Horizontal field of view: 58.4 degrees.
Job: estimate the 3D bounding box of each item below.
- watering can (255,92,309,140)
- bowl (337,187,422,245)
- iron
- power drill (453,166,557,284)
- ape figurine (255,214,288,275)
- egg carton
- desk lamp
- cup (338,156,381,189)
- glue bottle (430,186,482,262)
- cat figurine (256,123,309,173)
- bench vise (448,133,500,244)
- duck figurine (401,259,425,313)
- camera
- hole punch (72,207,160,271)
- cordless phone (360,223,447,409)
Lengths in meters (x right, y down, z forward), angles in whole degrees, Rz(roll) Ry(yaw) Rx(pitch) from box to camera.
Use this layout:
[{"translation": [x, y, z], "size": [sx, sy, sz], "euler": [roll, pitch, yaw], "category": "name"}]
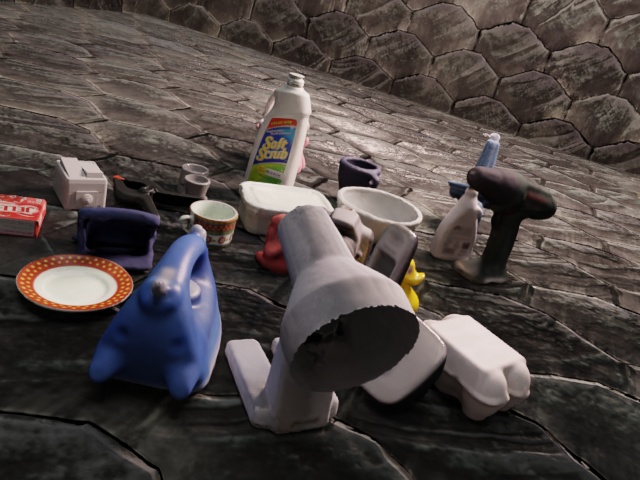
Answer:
[{"translation": [-0.085, -0.234, 1.252], "size": [0.101, 0.194, 0.173], "euler": [16, 24, 1], "category": "watering can"}, {"translation": [0.103, -0.037, 1.082], "size": [0.167, 0.075, 0.167], "euler": [13, 24, -6], "category": "bowl"}, {"translation": [-0.157, 0.054, 0.635], "size": [0.118, 0.141, 0.258], "euler": [13, 24, -5], "category": "iron"}, {"translation": [0.320, -0.027, 1.029], "size": [0.230, 0.208, 0.075], "euler": [-1, 28, -33], "category": "power drill"}, {"translation": [-0.063, 0.002, 0.871], "size": [0.076, 0.092, 0.078], "euler": [22, 24, 14], "category": "ape figurine"}, {"translation": [0.185, 0.154, 0.717], "size": [0.107, 0.069, 0.149], "euler": [-5, 31, -39], "category": "egg carton"}, {"translation": [-0.011, 0.087, 0.563], "size": [0.118, 0.213, 0.202], "euler": [2, 27, -28], "category": "desk lamp"}, {"translation": [0.083, -0.115, 1.217], "size": [0.092, 0.095, 0.117], "euler": [-1, 28, -33], "category": "cup"}, {"translation": [0.267, -0.042, 1.073], "size": [0.078, 0.173, 0.037], "euler": [9, 24, -15], "category": "glue bottle"}, {"translation": [-0.088, -0.229, 1.335], "size": [0.128, 0.118, 0.067], "euler": [16, 24, 1], "category": "cat figurine"}, {"translation": [0.341, -0.107, 1.203], "size": [0.121, 0.220, 0.207], "euler": [13, 24, -7], "category": "bench vise"}, {"translation": [0.107, 0.058, 0.860], "size": [0.104, 0.086, 0.077], "euler": [18, 24, 5], "category": "duck figurine"}, {"translation": [0.008, 0.003, 0.901], "size": [0.143, 0.101, 0.137], "euler": [18, 24, 5], "category": "camera"}, {"translation": [-0.278, -0.018, 0.781], "size": [0.109, 0.091, 0.101], "euler": [5, 26, -23], "category": "hole punch"}, {"translation": [0.089, 0.085, 0.666], "size": [0.094, 0.185, 0.147], "euler": [-6, 31, -40], "category": "cordless phone"}]
